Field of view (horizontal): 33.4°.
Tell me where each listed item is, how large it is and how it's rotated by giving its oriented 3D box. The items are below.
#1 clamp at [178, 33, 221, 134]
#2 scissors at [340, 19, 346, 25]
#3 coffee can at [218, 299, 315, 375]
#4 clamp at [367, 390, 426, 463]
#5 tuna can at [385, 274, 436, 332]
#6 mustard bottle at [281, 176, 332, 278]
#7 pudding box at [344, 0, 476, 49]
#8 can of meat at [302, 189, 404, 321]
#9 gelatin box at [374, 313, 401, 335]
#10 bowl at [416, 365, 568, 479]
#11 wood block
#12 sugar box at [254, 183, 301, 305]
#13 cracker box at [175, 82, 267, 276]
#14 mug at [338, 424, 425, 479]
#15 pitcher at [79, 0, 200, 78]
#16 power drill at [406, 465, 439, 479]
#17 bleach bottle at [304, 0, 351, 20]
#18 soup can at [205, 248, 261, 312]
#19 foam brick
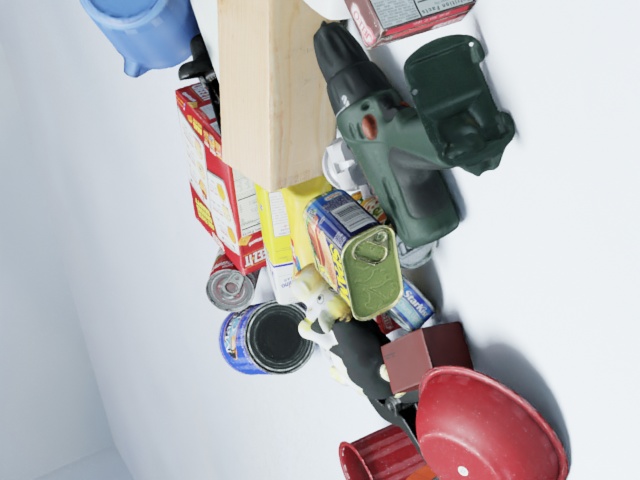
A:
[{"bbox_3d":[-0.129,-0.196,1.316,0.171,0.039,0.120,-85,-26,-56],"label":"clamp"},{"bbox_3d":[-0.014,-0.181,1.122,0.096,0.016,0.202,43,143,31],"label":"scissors"},{"bbox_3d":[-0.076,0.138,1.491,0.103,0.102,0.140,69,159,-1],"label":"coffee can"},{"bbox_3d":[0.098,0.191,1.205,0.210,0.036,0.164,29,136,54],"label":"clamp"},{"bbox_3d":[0.075,0.056,1.085,0.086,0.033,0.086,44,175,4],"label":"tuna can"},{"bbox_3d":[-0.009,0.002,1.246,0.096,0.058,0.191,-102,4,-54],"label":"mustard bottle"},{"bbox_3d":[0.058,-0.216,0.842,0.113,0.089,0.039,67,158,7],"label":"pudding box"},{"bbox_3d":[0.030,0.011,1.013,0.084,0.057,0.102,47,157,47],"label":"can of meat"},{"bbox_3d":[0.055,0.064,1.200,0.089,0.030,0.073,8,118,67],"label":"gelatin box"},{"bbox_3d":[0.145,0.194,0.987,0.162,0.055,0.162,31,147,23],"label":"bowl"},{"bbox_3d":[-0.041,-0.166,1.070,0.091,0.090,0.206,35,135,42],"label":"wood block"},{"bbox_3d":[-0.051,-0.014,1.339,0.093,0.048,0.176,-112,15,-56],"label":"sugar box"},{"bbox_3d":[-0.121,-0.086,1.431,0.164,0.072,0.214,47,151,46],"label":"cracker box"},{"bbox_3d":[0.084,0.275,1.255,0.117,0.081,0.093,62,158,18],"label":"mug"},{"bbox_3d":[-0.210,-0.296,1.277,0.243,0.145,0.149,-89,-22,-89],"label":"pitcher"},{"bbox_3d":[0.156,0.330,1.136,0.185,0.057,0.187,2,123,61],"label":"power drill"},{"bbox_3d":[0.019,-0.314,0.887,0.103,0.068,0.251,53,152,36],"label":"bleach bottle"},{"bbox_3d":[-0.119,0.047,1.501,0.102,0.068,0.068,-80,-18,-62],"label":"soup can"},{"bbox_3d":[0.106,0.118,1.064,0.078,0.051,0.053,-33,68,55],"label":"foam brick"}]
